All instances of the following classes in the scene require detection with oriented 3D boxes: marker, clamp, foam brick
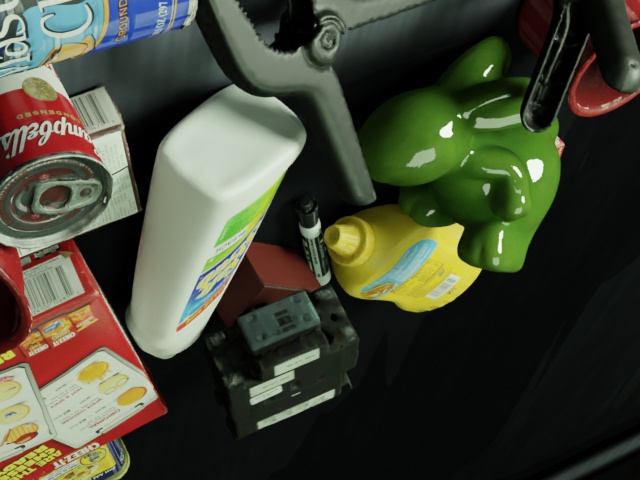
[{"bbox_3d":[-0.006,0.001,0.878,0.020,0.020,0.121,-27,150,-10],"label":"marker"},{"bbox_3d":[0.177,-0.156,0.682,0.039,0.120,0.171,10,89,-23],"label":"clamp"},{"bbox_3d":[-0.045,0.038,0.863,0.078,0.051,0.053,8,131,-49],"label":"foam brick"},{"bbox_3d":[-0.006,-0.112,0.643,0.209,0.036,0.164,11,96,-46],"label":"clamp"}]

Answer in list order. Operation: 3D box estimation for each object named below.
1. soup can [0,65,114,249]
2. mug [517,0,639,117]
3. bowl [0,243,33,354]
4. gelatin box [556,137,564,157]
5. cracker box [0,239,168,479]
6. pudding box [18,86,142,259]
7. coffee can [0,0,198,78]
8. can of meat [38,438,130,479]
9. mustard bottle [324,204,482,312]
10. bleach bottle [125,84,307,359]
[{"bbox_3d":[-0.160,-0.055,0.566,0.068,0.102,0.068,-23,149,-15],"label":"soup can"},{"bbox_3d":[0.208,-0.158,0.779,0.117,0.081,0.093,-37,150,9],"label":"mug"},{"bbox_3d":[-0.229,0.002,0.589,0.162,0.055,0.162,9,146,6],"label":"bowl"},{"bbox_3d":[0.173,-0.054,0.953,0.073,0.030,0.089,-22,149,-17],"label":"gelatin box"},{"bbox_3d":[-0.217,0.097,0.770,0.164,0.072,0.214,-26,151,-9],"label":"cracker box"},{"bbox_3d":[-0.170,-0.035,0.651,0.113,0.039,0.090,-21,150,-15],"label":"pudding box"},{"bbox_3d":[-0.139,-0.127,0.479,0.140,0.103,0.103,-21,148,-21],"label":"coffee can"},{"bbox_3d":[-0.221,0.180,0.903,0.102,0.057,0.084,-25,147,-14],"label":"can of meat"},{"bbox_3d":[0.065,0.013,0.922,0.096,0.058,0.191,-41,150,22],"label":"mustard bottle"},{"bbox_3d":[-0.087,0.007,0.760,0.102,0.068,0.251,-44,167,-37],"label":"bleach bottle"}]
